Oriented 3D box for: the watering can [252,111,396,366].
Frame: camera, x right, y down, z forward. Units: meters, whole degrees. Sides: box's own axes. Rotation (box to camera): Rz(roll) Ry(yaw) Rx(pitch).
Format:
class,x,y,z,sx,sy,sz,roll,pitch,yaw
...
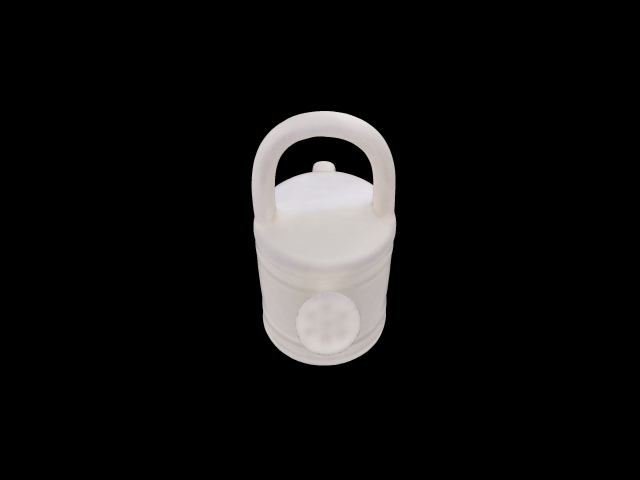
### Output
class,x,y,z,sx,sy,sz,roll,pitch,yaw
watering can,0.006,0.001,0.400,0.101,0.194,0.172,-17,48,-15
